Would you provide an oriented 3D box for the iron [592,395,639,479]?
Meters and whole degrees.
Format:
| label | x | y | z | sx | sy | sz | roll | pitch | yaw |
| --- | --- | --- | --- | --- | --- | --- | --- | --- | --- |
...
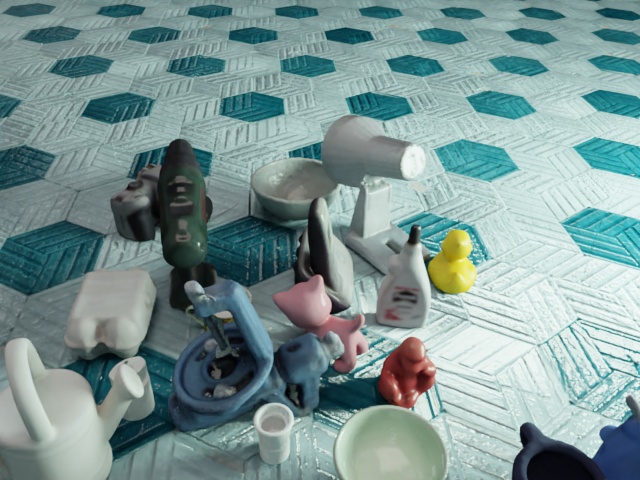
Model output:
| label | x | y | z | sx | sy | sz | roll | pitch | yaw |
| --- | --- | --- | --- | --- | --- | --- | --- | --- | --- |
| iron | 0.384 | 0.265 | 0.551 | 0.119 | 0.141 | 0.257 | -27 | 45 | -33 |

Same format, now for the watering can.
| label | x | y | z | sx | sy | sz | roll | pitch | yaw |
| --- | --- | --- | --- | --- | --- | --- | --- | --- | --- |
| watering can | -0.276 | 0.178 | 0.591 | 0.100 | 0.194 | 0.173 | 31 | 45 | 34 |

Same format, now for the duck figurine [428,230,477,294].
| label | x | y | z | sx | sy | sz | roll | pitch | yaw |
| --- | --- | --- | --- | --- | --- | --- | --- | --- | --- |
| duck figurine | 0.216 | 0.027 | 0.916 | 0.077 | 0.086 | 0.104 | 5 | 36 | 5 |

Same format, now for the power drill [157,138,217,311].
| label | x | y | z | sx | sy | sz | roll | pitch | yaw |
| --- | --- | --- | --- | --- | --- | --- | --- | --- | --- |
| power drill | -0.197 | -0.011 | 0.843 | 0.076 | 0.208 | 0.229 | -6 | 37 | -11 |

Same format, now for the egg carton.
| label | x | y | z | sx | sy | sz | roll | pitch | yaw |
| --- | --- | --- | --- | --- | --- | --- | --- | --- | --- |
| egg carton | -0.289 | 0.100 | 0.804 | 0.107 | 0.069 | 0.150 | -2 | 36 | -6 |

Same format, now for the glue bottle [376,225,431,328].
| label | x | y | z | sx | sy | sz | roll | pitch | yaw |
| --- | --- | --- | --- | --- | --- | --- | --- | --- | --- |
| glue bottle | 0.123 | 0.050 | 0.805 | 0.078 | 0.173 | 0.037 | 3 | 36 | 1 |

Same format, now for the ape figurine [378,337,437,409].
| label | x | y | z | sx | sy | sz | roll | pitch | yaw |
| --- | --- | --- | --- | --- | --- | --- | --- | --- | --- |
| ape figurine | 0.111 | 0.161 | 0.721 | 0.078 | 0.092 | 0.076 | -3 | 36 | -7 |

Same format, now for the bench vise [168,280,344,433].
| label | x | y | z | sx | sy | sz | roll | pitch | yaw |
| --- | --- | --- | --- | --- | --- | --- | --- | --- | --- |
| bench vise | -0.080 | 0.117 | 0.663 | 0.208 | 0.220 | 0.121 | -21 | 42 | -29 |

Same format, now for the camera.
| label | x | y | z | sx | sy | sz | roll | pitch | yaw |
| --- | --- | --- | --- | --- | --- | --- | --- | --- | --- |
| camera | -0.270 | -0.067 | 1.007 | 0.136 | 0.101 | 0.143 | 19 | 39 | 22 |

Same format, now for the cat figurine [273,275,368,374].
| label | x | y | z | sx | sy | sz | roll | pitch | yaw |
| --- | --- | --- | --- | --- | --- | --- | --- | --- | --- |
| cat figurine | 0.003 | 0.104 | 0.773 | 0.127 | 0.118 | 0.067 | 17 | 39 | 20 |

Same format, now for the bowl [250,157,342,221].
| label | x | y | z | sx | sy | sz | roll | pitch | yaw |
| --- | --- | --- | --- | --- | --- | --- | --- | --- | --- |
| bowl | -0.043 | -0.085 | 1.066 | 0.167 | 0.075 | 0.167 | 2 | 36 | -1 |

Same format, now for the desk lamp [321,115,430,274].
| label | x | y | z | sx | sy | sz | roll | pitch | yaw |
| --- | --- | --- | --- | --- | --- | --- | --- | --- | --- |
| desk lamp | 0.098 | -0.086 | 0.957 | 0.118 | 0.214 | 0.202 | -23 | 43 | -30 |

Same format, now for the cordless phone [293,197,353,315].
| label | x | y | z | sx | sy | sz | roll | pitch | yaw |
| --- | --- | --- | --- | --- | --- | --- | --- | --- | --- |
| cordless phone | 0.008 | 0.003 | 0.854 | 0.094 | 0.185 | 0.147 | 2 | 36 | 0 |

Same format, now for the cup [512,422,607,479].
| label | x | y | z | sx | sy | sz | roll | pitch | yaw |
| --- | --- | --- | --- | --- | --- | --- | --- | --- | --- |
| cup | 0.230 | 0.259 | 0.590 | 0.092 | 0.095 | 0.117 | -6 | 37 | -11 |
